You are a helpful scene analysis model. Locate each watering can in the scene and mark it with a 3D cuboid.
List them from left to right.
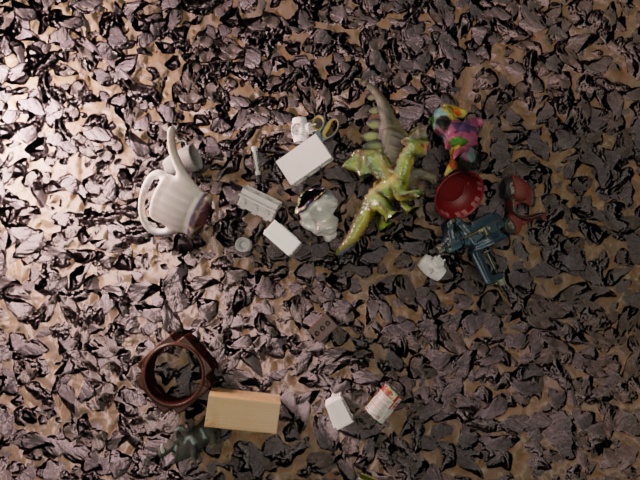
[{"bbox_3d":[-0.425,-0.147,1.551,0.224,0.105,0.342,26,111,0],"label":"watering can"}]

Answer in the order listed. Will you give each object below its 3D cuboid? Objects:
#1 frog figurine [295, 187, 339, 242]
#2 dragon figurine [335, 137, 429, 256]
[{"bbox_3d":[0.005,-0.079,1.576,0.138,0.124,0.157,-46,122,-9],"label":"frog figurine"},{"bbox_3d":[0.157,-0.153,1.514,0.408,0.122,0.245,-33,77,11],"label":"dragon figurine"}]
